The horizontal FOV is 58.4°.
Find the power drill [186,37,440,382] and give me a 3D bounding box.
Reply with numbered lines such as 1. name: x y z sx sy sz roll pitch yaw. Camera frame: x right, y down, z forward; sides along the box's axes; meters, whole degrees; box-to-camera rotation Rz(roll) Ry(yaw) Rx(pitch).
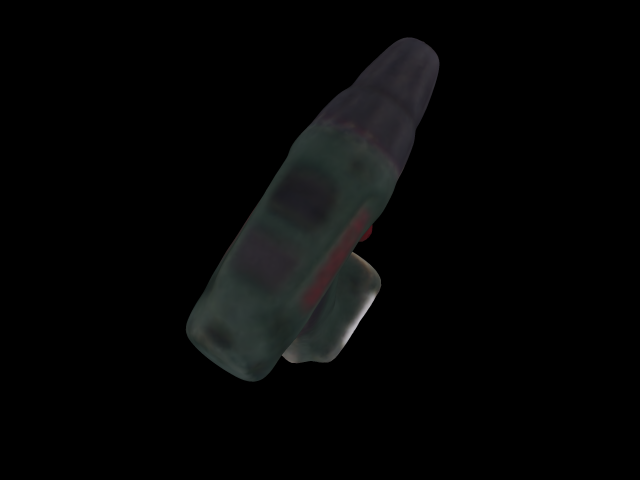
1. power drill: 0.004 0.001 0.400 0.075 0.208 0.230 29 66 14
